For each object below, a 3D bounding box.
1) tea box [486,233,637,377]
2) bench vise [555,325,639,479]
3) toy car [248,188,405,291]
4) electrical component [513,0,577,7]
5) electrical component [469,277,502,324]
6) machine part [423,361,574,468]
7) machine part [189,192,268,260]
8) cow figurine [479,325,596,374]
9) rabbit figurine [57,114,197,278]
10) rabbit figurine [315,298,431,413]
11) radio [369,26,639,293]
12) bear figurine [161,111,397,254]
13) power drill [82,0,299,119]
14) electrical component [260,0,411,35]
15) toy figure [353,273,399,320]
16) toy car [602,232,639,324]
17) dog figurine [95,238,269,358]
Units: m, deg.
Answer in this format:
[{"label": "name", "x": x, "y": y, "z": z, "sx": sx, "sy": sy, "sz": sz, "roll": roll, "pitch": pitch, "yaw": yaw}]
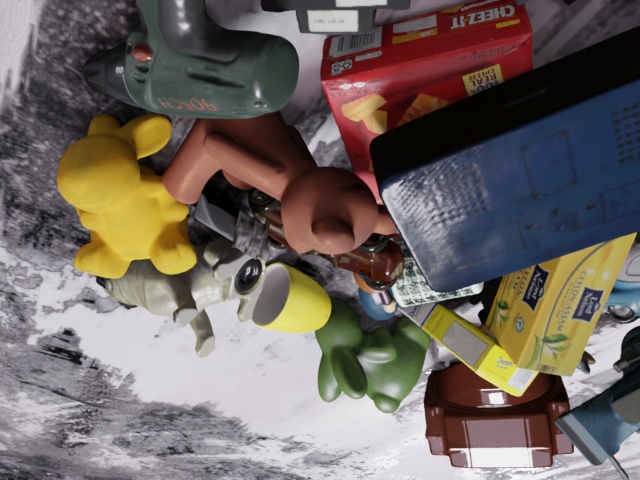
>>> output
[{"label": "tea box", "x": 0.249, "y": 0.046, "z": 0.575, "sx": 0.068, "sy": 0.098, "sz": 0.169, "roll": 13, "pitch": 107, "yaw": -7}, {"label": "bench vise", "x": 0.404, "y": 0.168, "z": 0.637, "sx": 0.241, "sy": 0.129, "sz": 0.223, "roll": -28, "pitch": 142, "yaw": -20}, {"label": "toy car", "x": -0.001, "y": -0.002, "z": 0.596, "sx": 0.202, "sy": 0.053, "sz": 0.089, "roll": 21, "pitch": 156, "yaw": 26}, {"label": "electrical component", "x": 0.158, "y": -0.206, "z": 0.375, "sx": 0.075, "sy": 0.048, "sz": 0.119, "roll": -27, "pitch": 129, "yaw": 36}, {"label": "electrical component", "x": 0.233, "y": 0.070, "z": 0.678, "sx": 0.045, "sy": 0.078, "sz": 0.102, "roll": 7, "pitch": 132, "yaw": -15}, {"label": "machine part", "x": 0.261, "y": 0.247, "z": 0.801, "sx": 0.201, "sy": 0.201, "sz": 0.087, "roll": -7, "pitch": 100, "yaw": 18}, {"label": "machine part", "x": -0.100, "y": -0.018, "z": 0.605, "sx": 0.084, "sy": 0.039, "sz": 0.139, "roll": 40, "pitch": 173, "yaw": -29}, {"label": "cow figurine", "x": 0.284, "y": 0.135, "z": 0.712, "sx": 0.085, "sy": 0.127, "sz": 0.194, "roll": 9, "pitch": 143, "yaw": -8}, {"label": "rabbit figurine", "x": -0.191, "y": -0.051, "z": 0.533, "sx": 0.122, "sy": 0.162, "sz": 0.173, "roll": 3, "pitch": 163, "yaw": 7}, {"label": "rabbit figurine", "x": 0.052, "y": 0.165, "z": 0.787, "sx": 0.170, "sy": 0.159, "sz": 0.121, "roll": 39, "pitch": 143, "yaw": -13}, {"label": "radio", "x": 0.166, "y": -0.052, "z": 0.412, "sx": 0.230, "sy": 0.073, "sz": 0.131, "roll": -20, "pitch": 125, "yaw": 14}, {"label": "bear figurine", "x": -0.034, "y": -0.043, "z": 0.497, "sx": 0.196, "sy": 0.120, "sz": 0.132, "roll": 47, "pitch": 128, "yaw": 13}, {"label": "power drill", "x": -0.132, "y": -0.181, "z": 0.398, "sx": 0.232, "sy": 0.086, "sz": 0.207, "roll": 19, "pitch": 138, "yaw": 25}, {"label": "electrical component", "x": 0.011, "y": -0.212, "z": 0.381, "sx": 0.115, "sy": 0.058, "sz": 0.134, "roll": 5, "pitch": 141, "yaw": 7}, {"label": "toy figure", "x": 0.070, "y": 0.049, "z": 0.691, "sx": 0.064, "sy": 0.058, "sz": 0.154, "roll": 18, "pitch": 151, "yaw": 25}, {"label": "toy car", "x": 0.385, "y": 0.028, "z": 0.598, "sx": 0.162, "sy": 0.109, "sz": 0.102, "roll": -8, "pitch": 115, "yaw": 35}, {"label": "dog figurine", "x": -0.180, "y": 0.036, "z": 0.704, "sx": 0.191, "sy": 0.172, "sz": 0.121, "roll": 28, "pitch": 140, "yaw": 32}]
